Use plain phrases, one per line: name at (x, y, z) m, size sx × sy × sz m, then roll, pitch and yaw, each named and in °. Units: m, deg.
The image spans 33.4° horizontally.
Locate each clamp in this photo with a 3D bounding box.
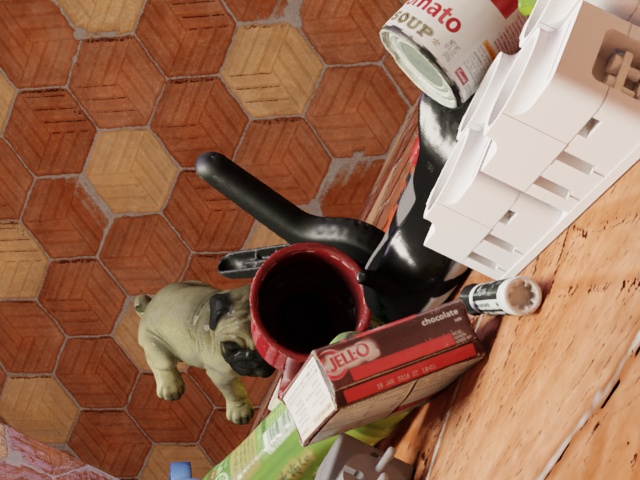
clamp at (-0.006, 0.001, 0.867) m, size 0.164 × 0.210 × 0.036 m, roll 75°, pitch -146°, yaw -54°

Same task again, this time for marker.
marker at (0.092, 0.030, 0.561) m, size 0.121 × 0.020 × 0.020 m, roll 124°, pitch 172°, yaw -85°

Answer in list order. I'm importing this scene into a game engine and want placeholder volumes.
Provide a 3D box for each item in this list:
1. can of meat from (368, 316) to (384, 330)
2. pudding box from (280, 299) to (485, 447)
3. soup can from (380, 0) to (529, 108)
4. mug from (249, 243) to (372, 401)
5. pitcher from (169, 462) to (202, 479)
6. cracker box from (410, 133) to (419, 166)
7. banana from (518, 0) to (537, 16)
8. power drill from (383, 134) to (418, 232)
can of meat at (0.053, 0.052, 0.987) m, size 0.102 × 0.057 × 0.084 m, roll -66°, pitch 4°, yaw -27°
pudding box at (0.032, 0.077, 0.603) m, size 0.114 × 0.090 × 0.039 m, roll 115°, pitch 136°, yaw -65°
soup can at (0.094, -0.137, 0.639) m, size 0.102 × 0.068 × 0.068 m, roll -45°, pitch 0°, yaw -3°
mug at (-0.013, 0.070, 0.827) m, size 0.081 × 0.093 × 0.117 m, roll 110°, pitch 171°, yaw -69°
pitcher at (-0.120, 0.282, 0.939) m, size 0.144 × 0.149 × 0.243 m, roll -44°, pitch -15°, yaw -26°
cracker box at (0.147, -0.155, 0.816) m, size 0.164 × 0.072 × 0.213 m, roll -63°, pitch 1°, yaw 36°
banana at (0.178, -0.195, 0.563) m, size 0.197 × 0.070 × 0.037 m, roll -55°, pitch -37°, yaw -13°
power drill at (0.121, -0.093, 1.027) m, size 0.185 × 0.057 × 0.187 m, roll -63°, pitch 1°, yaw 44°
